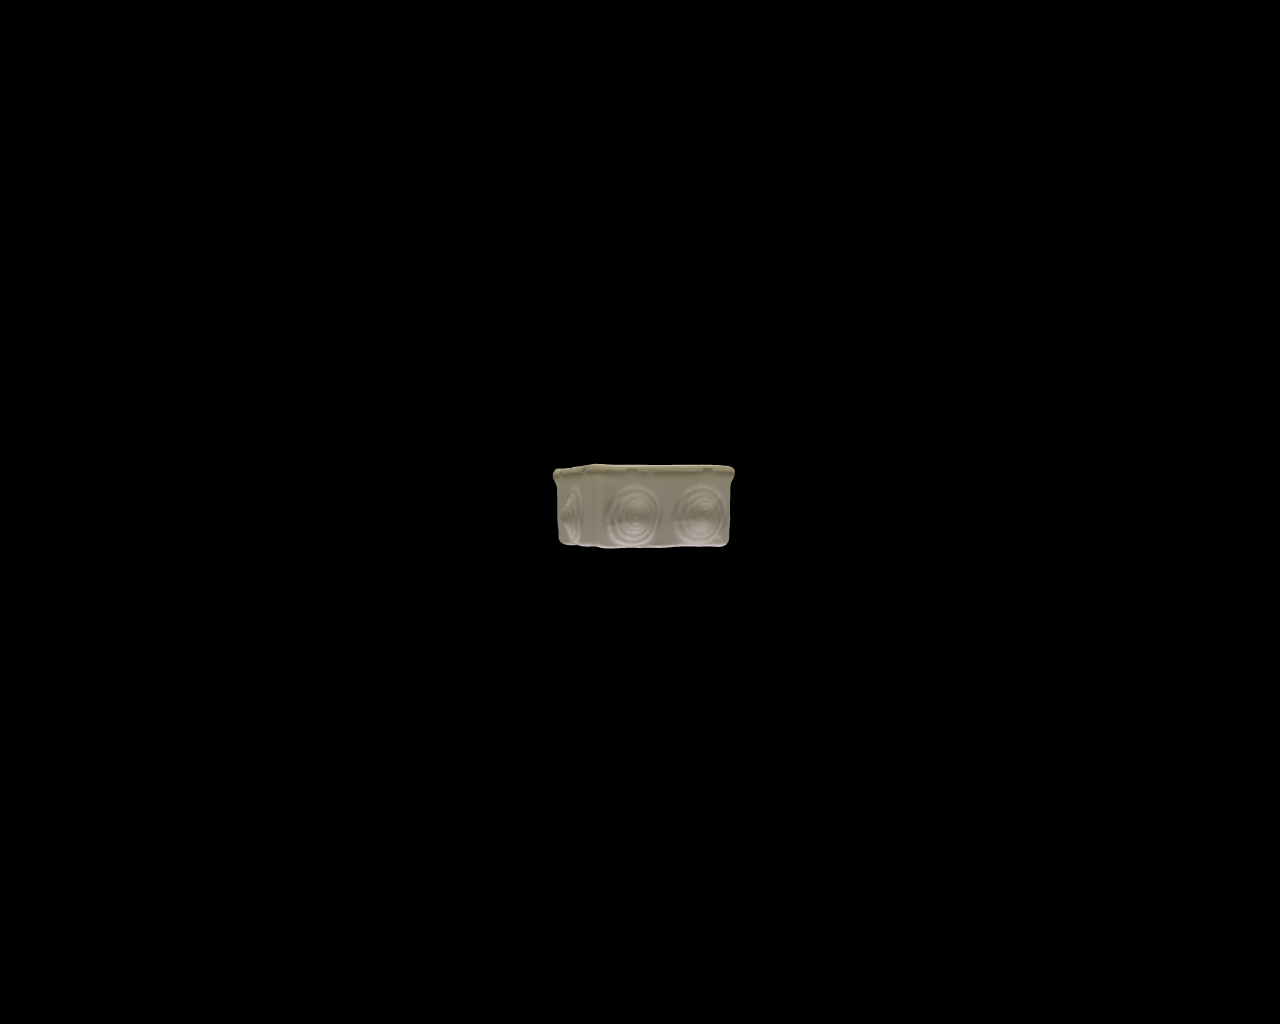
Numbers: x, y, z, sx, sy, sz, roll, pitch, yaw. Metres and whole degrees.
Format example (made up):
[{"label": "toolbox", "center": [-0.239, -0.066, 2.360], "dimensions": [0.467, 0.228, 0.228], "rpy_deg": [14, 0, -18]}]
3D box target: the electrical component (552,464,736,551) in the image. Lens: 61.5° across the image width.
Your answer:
[{"label": "electrical component", "center": [0.001, -0.003, 0.650], "dimensions": [0.100, 0.048, 0.099], "rpy_deg": [0, 0, -21]}]
